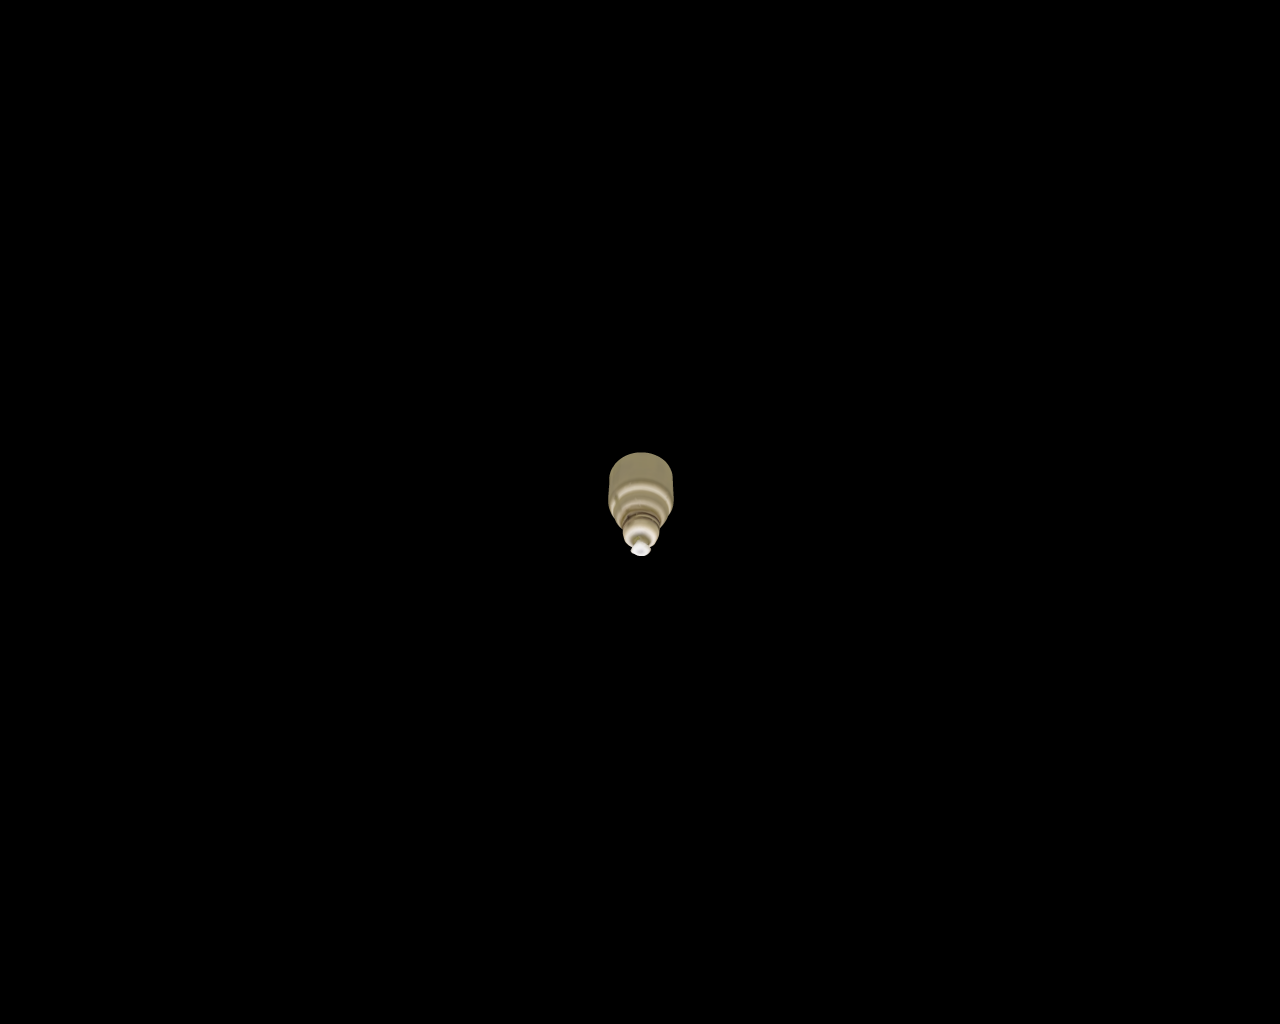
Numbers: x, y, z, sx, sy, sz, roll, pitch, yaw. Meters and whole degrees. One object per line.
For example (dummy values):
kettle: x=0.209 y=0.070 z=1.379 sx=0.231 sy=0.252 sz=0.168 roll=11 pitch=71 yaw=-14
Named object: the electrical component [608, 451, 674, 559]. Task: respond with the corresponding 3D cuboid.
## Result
electrical component: x=0.001 y=-0.003 z=0.650 sx=0.040 sy=0.040 sz=0.078 roll=0 pitch=40 yaw=0
